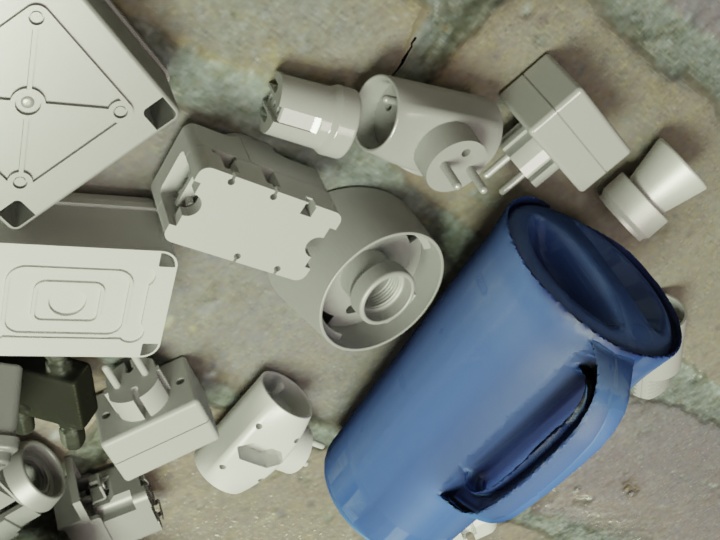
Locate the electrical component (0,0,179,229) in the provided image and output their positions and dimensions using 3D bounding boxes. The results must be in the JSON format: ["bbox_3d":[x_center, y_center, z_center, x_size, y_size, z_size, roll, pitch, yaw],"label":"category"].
[{"bbox_3d":[-0.163,-0.093,0.522,0.109,0.056,0.108,-34,131,5],"label":"electrical component"}]

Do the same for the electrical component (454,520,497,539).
[{"bbox_3d":[0.071,0.173,0.825,0.078,0.058,0.057,-24,134,-2],"label":"electrical component"}]

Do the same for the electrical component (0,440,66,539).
[{"bbox_3d":[-0.224,0.140,0.689,0.055,0.048,0.066,-31,132,13],"label":"electrical component"}]

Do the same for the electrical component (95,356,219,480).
[{"bbox_3d":[-0.136,0.081,0.676,0.066,0.047,0.076,-25,130,-4],"label":"electrical component"}]

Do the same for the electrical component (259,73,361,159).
[{"bbox_3d":[-0.028,-0.086,0.594,0.046,0.040,0.040,13,121,-23],"label":"electrical component"}]

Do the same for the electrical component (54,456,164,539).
[{"bbox_3d":[-0.170,0.162,0.730,0.064,0.042,0.081,-21,132,-10],"label":"electrical component"}]

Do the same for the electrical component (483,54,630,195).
[{"bbox_3d":[0.109,-0.076,0.651,0.077,0.047,0.066,-41,130,12],"label":"electrical component"}]

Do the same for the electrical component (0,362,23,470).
[{"bbox_3d":[-0.254,0.084,0.594,0.109,0.056,0.109,11,156,-28],"label":"electrical component"}]

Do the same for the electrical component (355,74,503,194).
[{"bbox_3d":[0.045,-0.070,0.601,0.077,0.079,0.044,5,132,-36],"label":"electrical component"}]

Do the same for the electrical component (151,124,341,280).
[{"bbox_3d":[-0.065,-0.040,0.603,0.089,0.055,0.050,18,118,-32],"label":"electrical component"}]

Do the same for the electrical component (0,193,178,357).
[{"bbox_3d":[-0.164,0.001,0.595,0.113,0.057,0.078,3,125,-23],"label":"electrical component"}]

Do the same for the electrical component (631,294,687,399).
[{"bbox_3d":[0.219,0.061,0.805,0.043,0.043,0.081,-16,130,-10],"label":"electrical component"}]

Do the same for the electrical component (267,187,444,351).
[{"bbox_3d":[0.000,0.000,0.672,0.099,0.064,0.099,-22,136,-23],"label":"electrical component"}]

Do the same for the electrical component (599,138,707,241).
[{"bbox_3d":[0.191,-0.052,0.704,0.055,0.045,0.045,-43,129,14],"label":"electrical component"}]

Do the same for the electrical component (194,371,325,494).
[{"bbox_3d":[-0.059,0.116,0.737,0.079,0.043,0.077,27,113,-36],"label":"electrical component"}]
